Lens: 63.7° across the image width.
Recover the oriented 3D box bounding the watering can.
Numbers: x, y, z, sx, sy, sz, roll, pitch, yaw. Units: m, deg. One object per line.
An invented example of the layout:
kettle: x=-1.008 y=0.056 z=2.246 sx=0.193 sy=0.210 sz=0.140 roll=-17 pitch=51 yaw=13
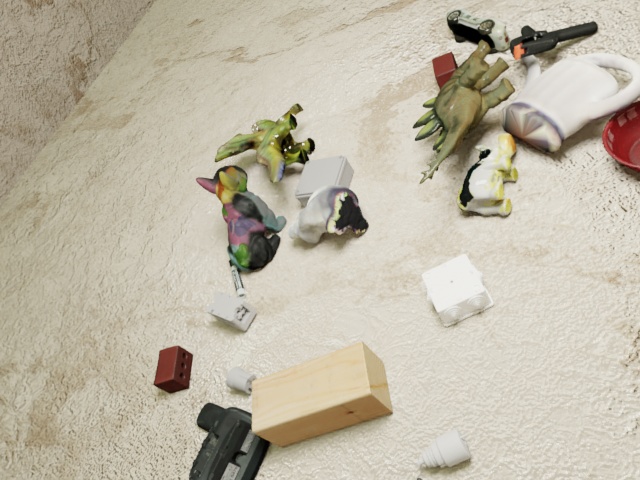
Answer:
watering can: x=0.440 y=-0.281 z=0.991 sx=0.224 sy=0.102 sz=0.353 roll=-40 pitch=29 yaw=1

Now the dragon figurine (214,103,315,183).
dragon figurine: x=-0.152 y=-0.226 z=1.291 sx=0.242 sy=0.120 sz=0.419 roll=-12 pitch=28 yaw=21

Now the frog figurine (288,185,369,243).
frog figurine: x=0.003 y=-0.055 z=1.084 sx=0.159 sy=0.121 sz=0.139 roll=0 pitch=21 yaw=46
